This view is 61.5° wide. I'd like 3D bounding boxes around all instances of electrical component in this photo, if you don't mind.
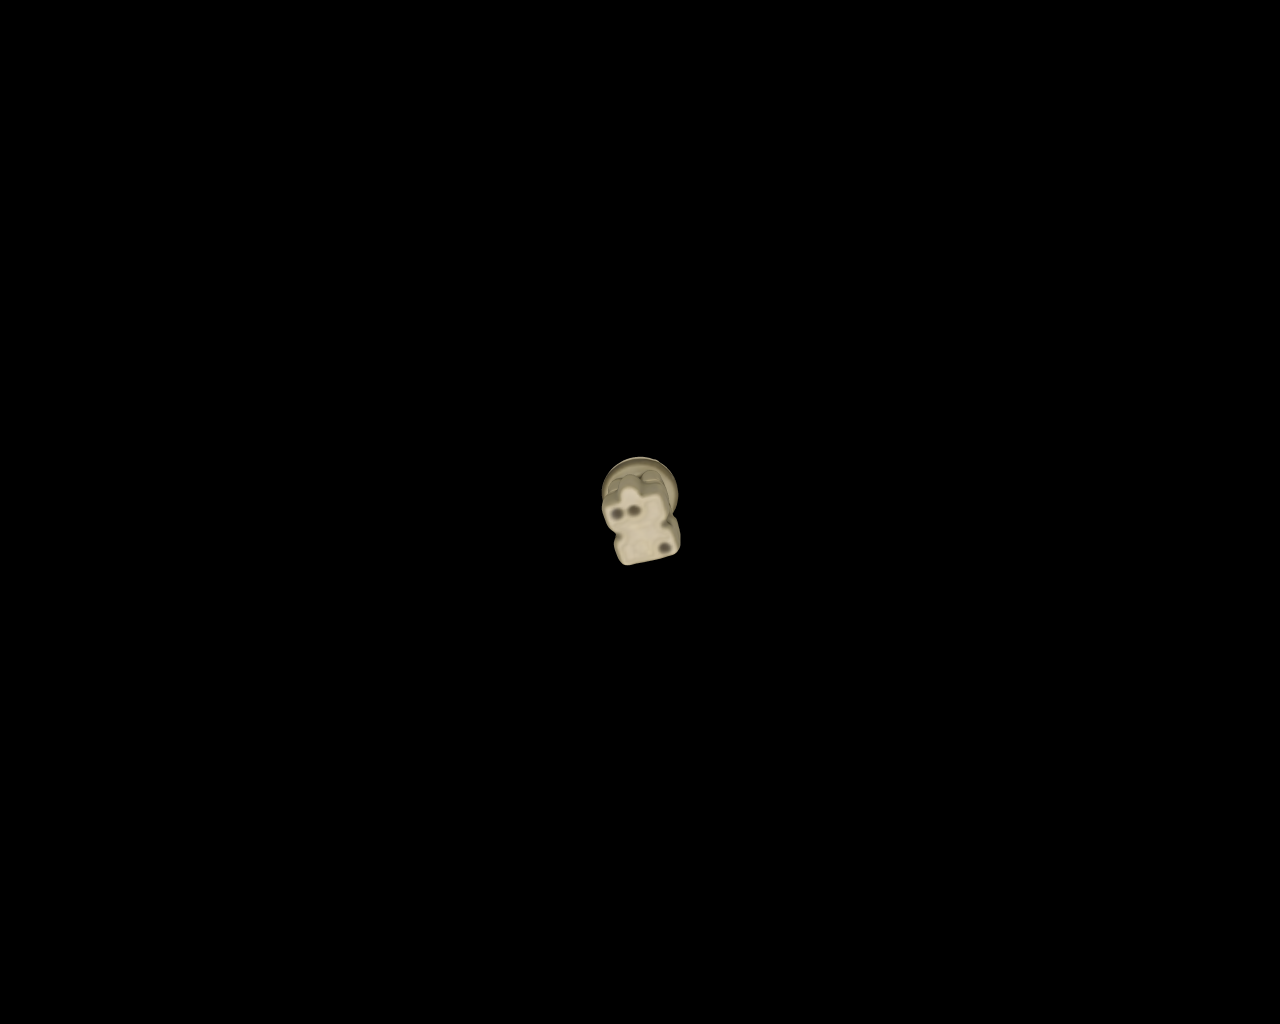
[{"bbox_3d":[0.001,-0.003,0.650,0.048,0.066,0.055,-13,28,7],"label":"electrical component"}]
